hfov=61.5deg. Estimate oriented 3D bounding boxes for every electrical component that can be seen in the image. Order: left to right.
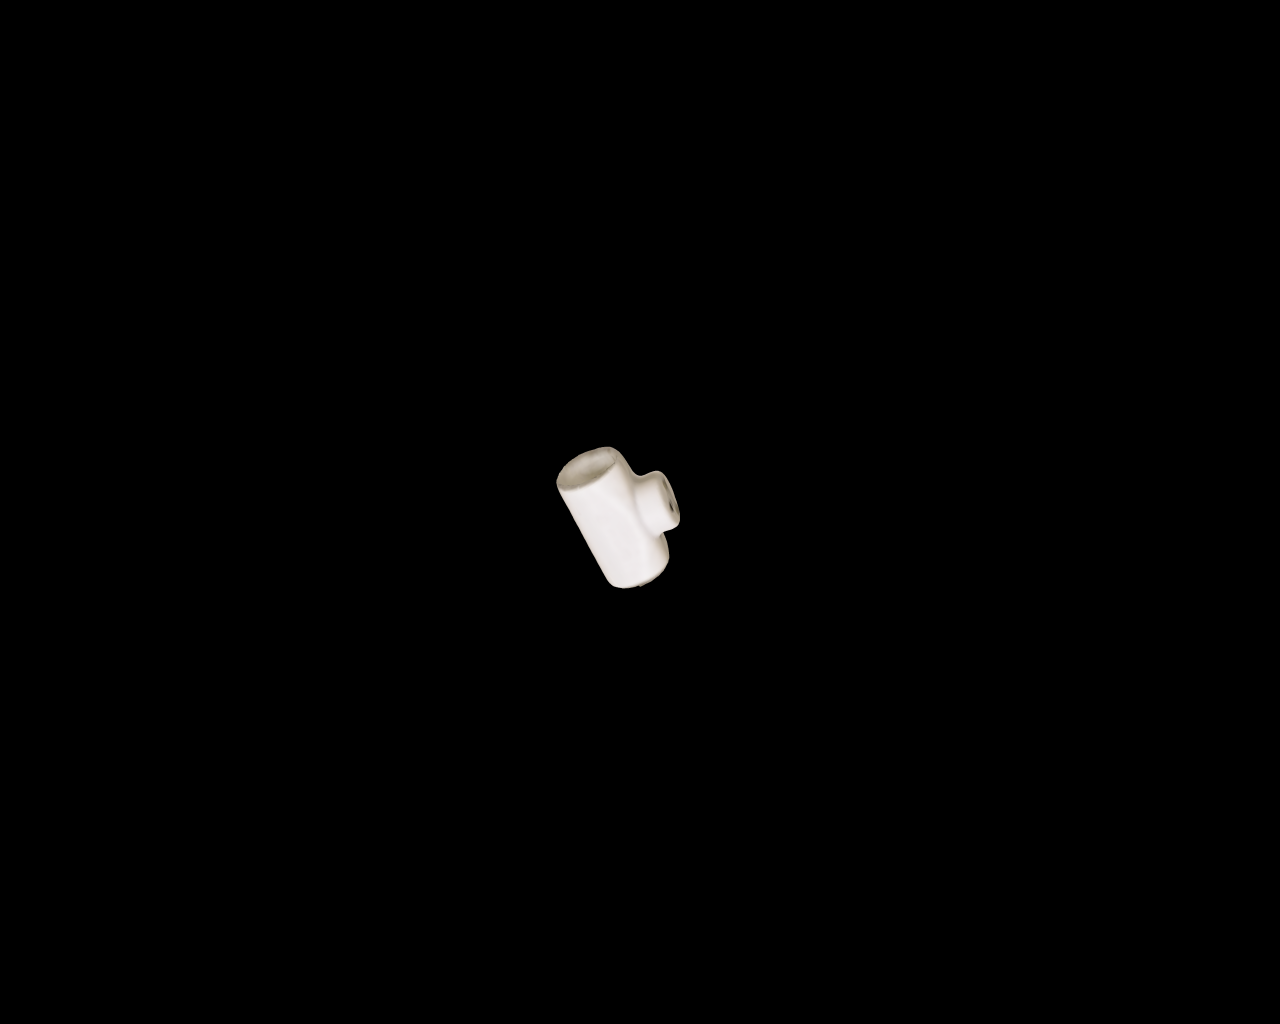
[{"bbox_3d":[0.001,-0.003,0.650,0.079,0.077,0.044,-21,28,12],"label":"electrical component"}]
